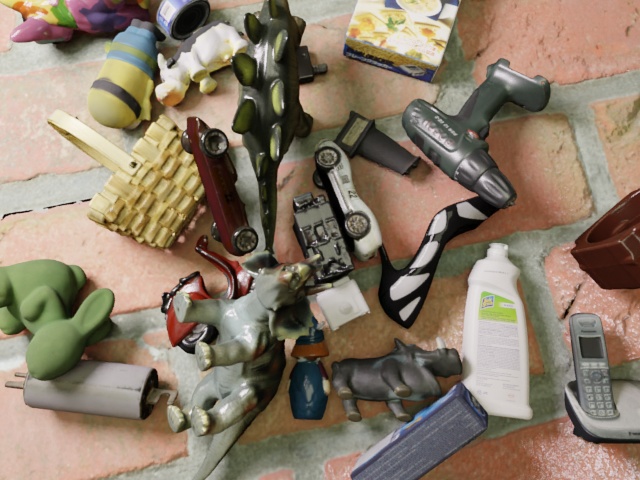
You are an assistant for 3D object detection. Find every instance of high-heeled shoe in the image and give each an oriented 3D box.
[{"bbox_3d":[0.198,0.028,0.814,0.249,0.086,0.145,-23,83,1],"label":"high-heeled shoe"}]

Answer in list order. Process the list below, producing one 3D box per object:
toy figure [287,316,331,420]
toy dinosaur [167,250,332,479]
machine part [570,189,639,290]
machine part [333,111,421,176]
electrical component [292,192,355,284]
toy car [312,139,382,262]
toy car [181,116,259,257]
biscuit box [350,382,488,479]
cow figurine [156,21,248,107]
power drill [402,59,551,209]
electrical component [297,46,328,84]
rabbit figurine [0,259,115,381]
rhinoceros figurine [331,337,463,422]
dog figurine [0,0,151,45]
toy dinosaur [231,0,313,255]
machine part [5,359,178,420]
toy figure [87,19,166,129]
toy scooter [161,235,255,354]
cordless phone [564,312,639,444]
[{"bbox_3d":[-0.018,0.186,0.797,0.064,0.058,0.154,3,76,-6],"label":"toy figure"},{"bbox_3d":[-0.103,0.174,0.751,0.192,0.404,0.131,-8,35,-35],"label":"toy dinosaur"},{"bbox_3d":[0.480,-0.019,0.761,0.201,0.201,0.087,-37,86,-6],"label":"machine part"},{"bbox_3d":[0.094,-0.149,0.864,0.139,0.039,0.084,28,73,6],"label":"machine part"},{"bbox_3d":[-0.002,-0.002,0.799,0.058,0.115,0.134,-20,81,-8],"label":"electrical component"},{"bbox_3d":[0.038,-0.062,0.816,0.056,0.073,0.202,-18,70,-11],"label":"toy car"},{"bbox_3d":[-0.134,-0.072,0.736,0.053,0.089,0.201,-23,111,-24],"label":"toy car"},{"bbox_3d":[0.138,0.285,0.748,0.202,0.059,0.063,-42,82,14],"label":"biscuit box"},{"bbox_3d":[-0.203,-0.290,0.868,0.167,0.068,0.098,-33,77,-9],"label":"cow figurine"},{"bbox_3d":[0.258,-0.171,0.826,0.207,0.086,0.232,-45,61,-7],"label":"power drill"},{"bbox_3d":[-0.036,-0.292,0.893,0.094,0.021,0.063,-10,80,-2],"label":"electrical component"},{"bbox_3d":[-0.379,0.121,0.770,0.159,0.121,0.170,-10,54,-33],"label":"rabbit figurine"},{"bbox_3d":[0.110,0.197,0.778,0.190,0.112,0.073,-12,122,11],"label":"rhinoceros figurine"},{"bbox_3d":[-0.381,-0.378,0.832,0.219,0.191,0.108,-22,88,-20],"label":"dog figurine"},{"bbox_3d":[-0.075,-0.191,0.786,0.105,0.198,0.470,-1,104,7],"label":"toy dinosaur"},{"bbox_3d":[-0.329,0.213,0.780,0.243,0.079,0.079,5,81,0],"label":"machine part"},{"bbox_3d":[-0.308,-0.262,0.851,0.082,0.089,0.180,14,84,36],"label":"toy figure"},{"bbox_3d":[-0.170,0.072,0.806,0.184,0.075,0.135,-40,84,-10],"label":"toy scooter"},{"bbox_3d":[0.433,0.199,0.787,0.147,0.088,0.184,0,76,0],"label":"cordless phone"}]
